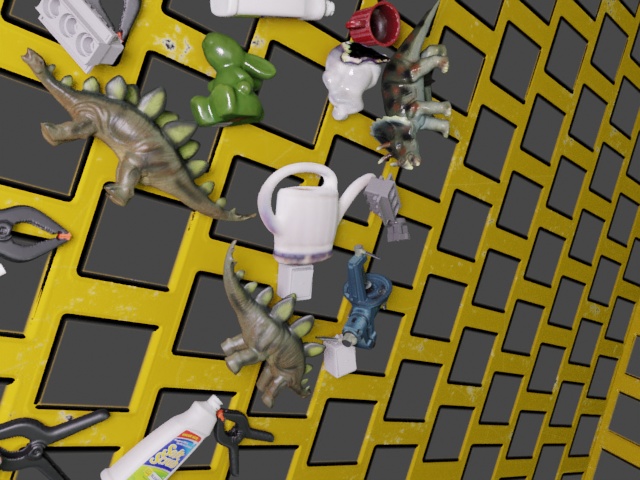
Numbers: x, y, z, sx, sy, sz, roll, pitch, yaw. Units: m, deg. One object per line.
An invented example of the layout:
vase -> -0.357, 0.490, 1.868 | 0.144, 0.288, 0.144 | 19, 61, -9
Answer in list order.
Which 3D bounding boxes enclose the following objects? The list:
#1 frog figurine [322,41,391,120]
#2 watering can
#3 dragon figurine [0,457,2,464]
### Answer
frog figurine -> 0.067, -0.350, 1.143 | 0.139, 0.124, 0.156 | -25, 150, -37
watering can -> 0.003, -0.058, 1.143 | 0.349, 0.104, 0.223 | -5, 103, -44
dragon figurine -> -0.701, 0.405, 0.758 | 0.413, 0.124, 0.238 | -24, 121, -19
